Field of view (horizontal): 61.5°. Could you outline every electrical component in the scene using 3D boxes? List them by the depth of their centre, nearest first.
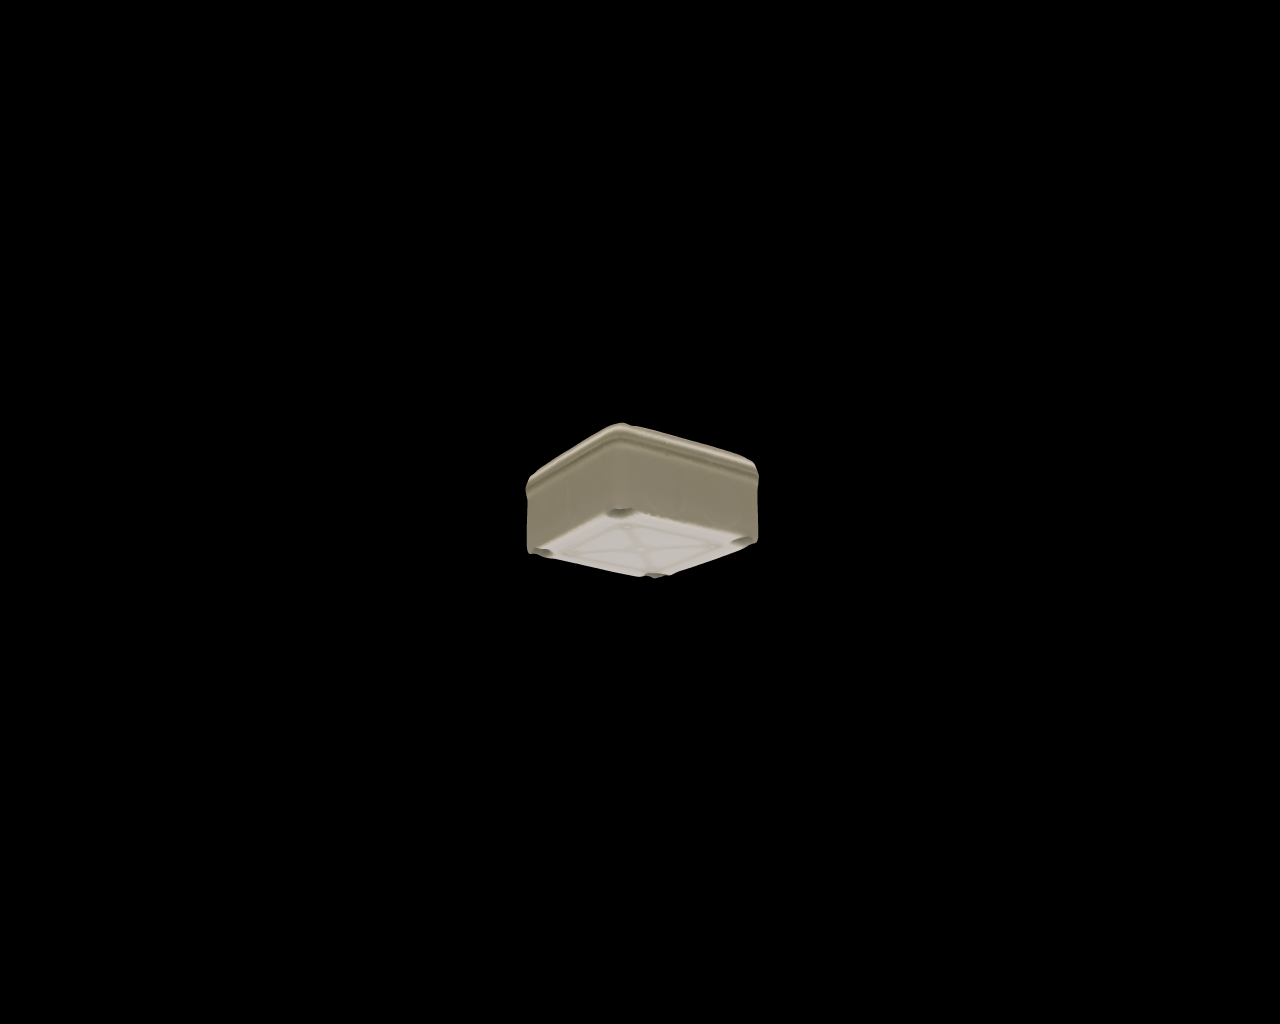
[{"bbox_3d":[0.001,-0.003,0.650,0.109,0.056,0.108,14,-24,-33],"label":"electrical component"}]
